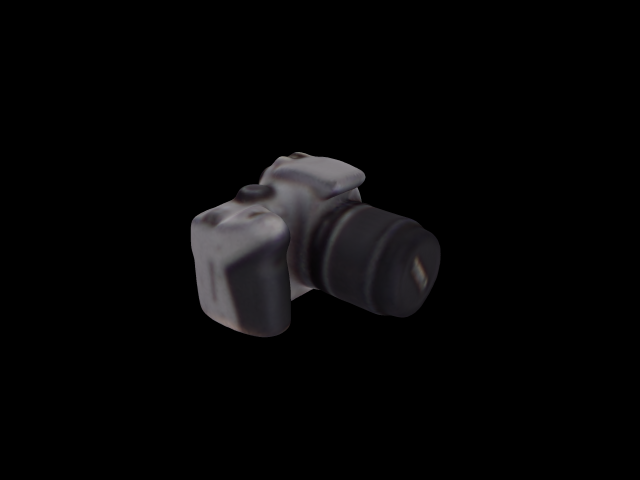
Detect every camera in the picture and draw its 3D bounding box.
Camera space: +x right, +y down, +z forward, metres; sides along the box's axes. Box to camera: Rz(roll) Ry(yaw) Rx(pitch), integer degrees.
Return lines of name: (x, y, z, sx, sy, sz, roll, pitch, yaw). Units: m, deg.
camera: (0.004, 0.001, 0.400, 0.136, 0.101, 0.143, 20, 32, 36)
